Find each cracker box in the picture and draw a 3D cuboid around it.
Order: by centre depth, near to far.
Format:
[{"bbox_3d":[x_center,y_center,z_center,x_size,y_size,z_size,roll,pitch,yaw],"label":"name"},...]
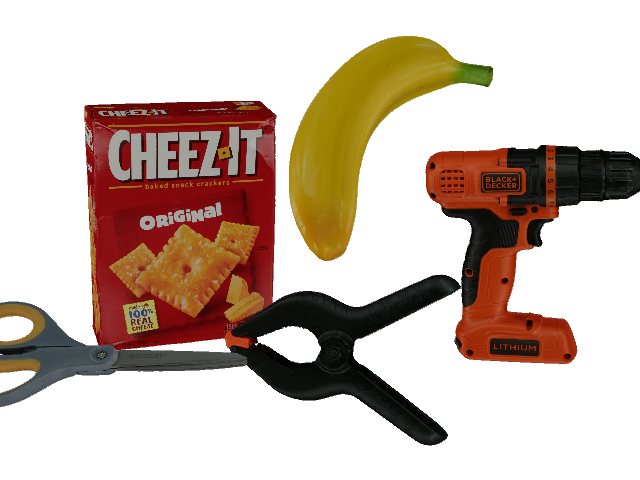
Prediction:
[{"bbox_3d":[-0.125,-0.014,0.967,0.164,0.214,0.072,-4,19,-18],"label":"cracker box"}]

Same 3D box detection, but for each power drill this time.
[{"bbox_3d":[0.185,0.010,0.924,0.184,0.188,0.057,1,13,15],"label":"power drill"}]

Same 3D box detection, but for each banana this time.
[{"bbox_3d":[0.027,-0.064,0.574,0.070,0.037,0.197,24,47,20],"label":"banana"}]

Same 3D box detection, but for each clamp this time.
[{"bbox_3d":[0.018,0.088,0.767,0.171,0.120,0.039,-4,-4,14],"label":"clamp"}]

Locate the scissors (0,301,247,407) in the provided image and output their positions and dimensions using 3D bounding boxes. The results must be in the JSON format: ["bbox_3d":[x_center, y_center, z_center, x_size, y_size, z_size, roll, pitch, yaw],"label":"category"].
[{"bbox_3d":[-0.155,0.068,0.720,0.201,0.016,0.096,-11,44,-6],"label":"scissors"}]
